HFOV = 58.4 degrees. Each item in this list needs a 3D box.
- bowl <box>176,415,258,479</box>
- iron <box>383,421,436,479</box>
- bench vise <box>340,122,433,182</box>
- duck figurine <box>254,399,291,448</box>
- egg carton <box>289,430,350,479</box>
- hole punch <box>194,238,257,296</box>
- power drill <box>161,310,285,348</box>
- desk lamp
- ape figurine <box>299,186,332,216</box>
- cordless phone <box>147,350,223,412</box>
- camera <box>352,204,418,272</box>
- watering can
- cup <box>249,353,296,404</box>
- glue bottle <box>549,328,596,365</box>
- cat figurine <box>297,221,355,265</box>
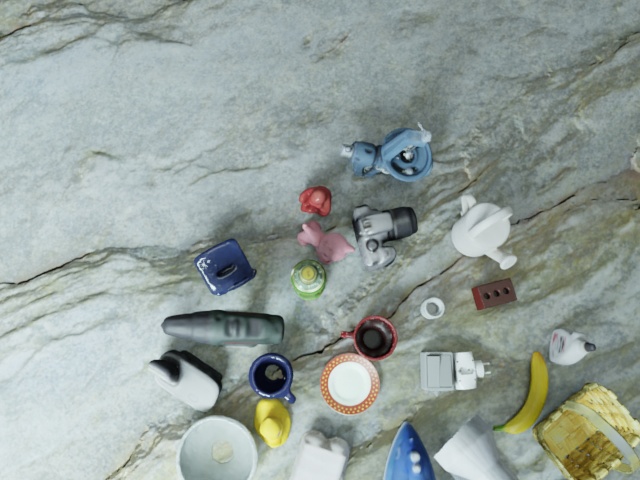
[{"bbox_3d":[-0.207,0.445,1.181,0.167,0.075,0.167,0,80,-1],"label":"bowl"},{"bbox_3d":[0.187,0.503,1.144,0.118,0.141,0.258,-2,80,-1],"label":"iron"},{"bbox_3d":[0.154,-0.181,1.228,0.207,0.220,0.121,-13,80,-3],"label":"bench vise"},{"bbox_3d":[-0.101,0.381,1.189,0.077,0.086,0.104,-14,80,-3],"label":"duck figurine"},{"bbox_3d":[-0.003,0.476,1.182,0.107,0.069,0.150,17,80,2],"label":"egg carton"},{"bbox_3d":[-0.204,0.060,1.242,0.109,0.091,0.101,-29,81,-6],"label":"hole punch"},{"bbox_3d":[-0.185,0.181,1.161,0.229,0.208,0.075,1,80,-1],"label":"power drill"},{"bbox_3d":[0.315,0.441,1.121,0.118,0.213,0.203,-42,83,-8],"label":"desk lamp"},{"bbox_3d":[-0.006,-0.090,1.273,0.076,0.092,0.078,-41,83,-7],"label":"ape figurine"},{"bbox_3d":[-0.276,0.286,1.152,0.147,0.185,0.094,28,80,4],"label":"cordless phone"},{"bbox_3d":[0.148,-0.016,1.258,0.137,0.101,0.143,-13,80,-3],"label":"camera"},{"bbox_3d":[0.357,-0.022,1.216,0.173,0.194,0.101,40,82,6],"label":"watering can"},{"bbox_3d":[-0.090,0.292,1.200,0.092,0.095,0.117,-42,83,-8],"label":"cup"},{"bbox_3d":[0.526,0.221,1.186,0.037,0.173,0.078,9,80,1],"label":"glue bottle"},{"bbox_3d":[0.011,0.004,1.243,0.127,0.118,0.067,38,81,6],"label":"cat figurine"}]
